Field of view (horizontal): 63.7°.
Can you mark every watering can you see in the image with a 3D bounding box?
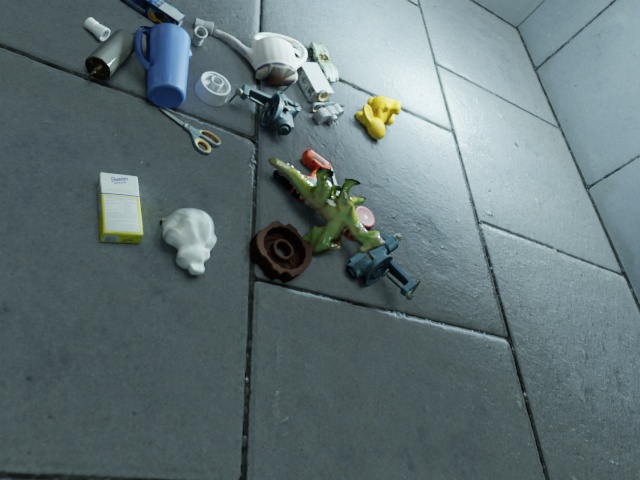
[{"bbox_3d":[-0.207,-0.660,1.847,0.348,0.102,0.229,-1,62,-19],"label":"watering can"}]

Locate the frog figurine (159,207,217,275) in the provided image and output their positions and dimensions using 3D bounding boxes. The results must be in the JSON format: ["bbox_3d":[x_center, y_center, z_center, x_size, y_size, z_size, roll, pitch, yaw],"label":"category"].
[{"bbox_3d":[-0.321,0.002,1.270,0.136,0.121,0.163,26,33,-45],"label":"frog figurine"}]

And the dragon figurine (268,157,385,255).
[{"bbox_3d":[0.005,-0.077,1.537,0.410,0.120,0.246,19,74,0],"label":"dragon figurine"}]
